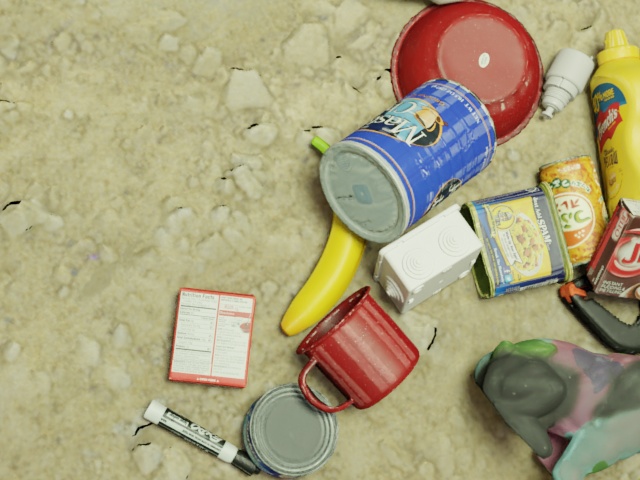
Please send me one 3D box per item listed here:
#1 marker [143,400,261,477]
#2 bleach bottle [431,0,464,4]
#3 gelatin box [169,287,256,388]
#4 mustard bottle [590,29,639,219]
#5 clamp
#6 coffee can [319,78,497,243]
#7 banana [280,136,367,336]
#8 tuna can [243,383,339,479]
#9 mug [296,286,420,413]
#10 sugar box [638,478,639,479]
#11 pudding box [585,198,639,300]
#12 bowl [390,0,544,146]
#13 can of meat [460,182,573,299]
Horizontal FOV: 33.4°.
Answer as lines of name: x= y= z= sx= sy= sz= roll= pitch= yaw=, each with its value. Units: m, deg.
marker: x=-0.108 y=0.187 z=0.998 sx=0.121 sy=0.020 sz=0.020 roll=29 pitch=79 yaw=-3
bleach bottle: x=0.063 y=-0.296 z=1.061 sx=0.250 sy=0.068 sz=0.102 roll=10 pitch=75 yaw=-6
gelatin box: x=-0.101 y=0.092 z=1.007 sx=0.073 sy=0.030 sz=0.089 roll=7 pitch=81 yaw=-5
mustard bottle: x=0.306 y=-0.115 z=1.057 sx=0.058 sy=0.096 sz=0.191 roll=-5 pitch=83 yaw=-6
clamp: x=0.345 y=0.064 z=1.067 sx=0.210 sy=0.036 sz=0.164 roll=20 pitch=80 yaw=-7
coffee can: x=0.083 y=-0.075 z=0.995 sx=0.140 sy=0.103 sz=0.103 roll=-37 pitch=88 yaw=-33
banana: x=0.012 y=0.000 z=1.034 sx=0.070 sy=0.037 sz=0.198 roll=7 pitch=79 yaw=13
tuna can: x=-0.028 y=0.178 z=0.993 sx=0.086 sy=0.034 sz=0.086 roll=6 pitch=71 yaw=-17
mug: x=0.031 y=0.111 z=0.990 sx=0.081 sy=0.093 sz=0.117 roll=48 pitch=66 yaw=-4
sugar box: x=0.295 y=0.305 z=0.932 sx=0.093 sy=0.048 sz=0.176 roll=-24 pitch=86 yaw=-11
pudding box: x=0.320 y=0.013 z=1.006 sx=0.113 sy=0.039 sz=0.090 roll=7 pitch=124 yaw=-14
bowl: x=0.155 y=-0.174 z=1.066 sx=0.162 sy=0.055 sz=0.162 roll=1 pitch=83 yaw=-8
can of meat: x=0.190 y=0.002 z=1.046 sx=0.084 sy=0.057 sz=0.102 roll=-13 pitch=84 yaw=-7
